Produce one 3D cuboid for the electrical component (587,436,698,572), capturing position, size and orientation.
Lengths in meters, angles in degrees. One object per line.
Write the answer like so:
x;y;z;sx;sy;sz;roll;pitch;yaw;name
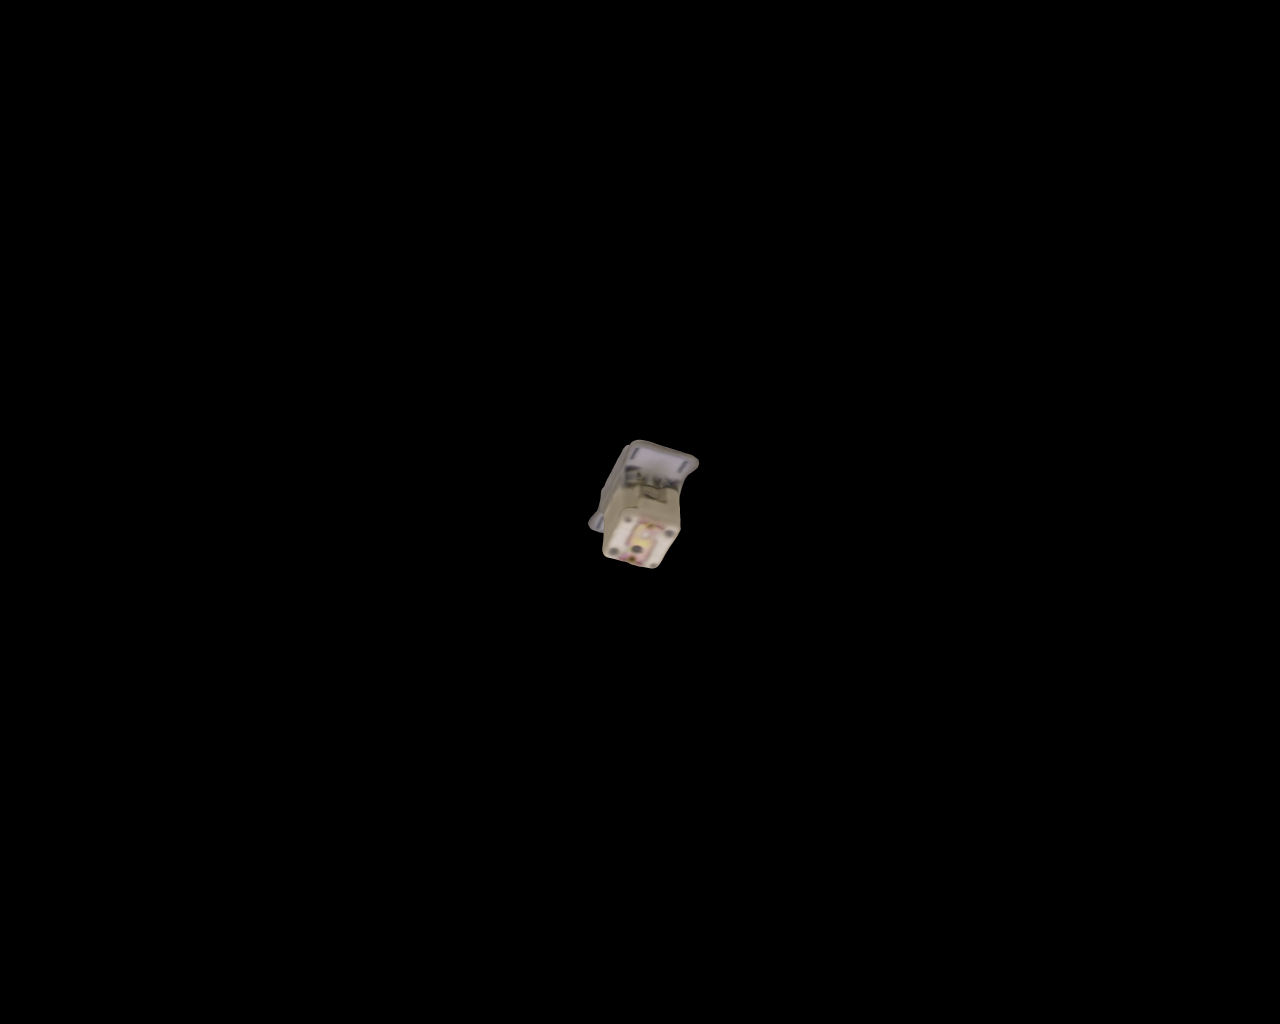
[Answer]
0.001;-0.003;0.650;0.042;0.064;0.080;15;-46;-15;electrical component
